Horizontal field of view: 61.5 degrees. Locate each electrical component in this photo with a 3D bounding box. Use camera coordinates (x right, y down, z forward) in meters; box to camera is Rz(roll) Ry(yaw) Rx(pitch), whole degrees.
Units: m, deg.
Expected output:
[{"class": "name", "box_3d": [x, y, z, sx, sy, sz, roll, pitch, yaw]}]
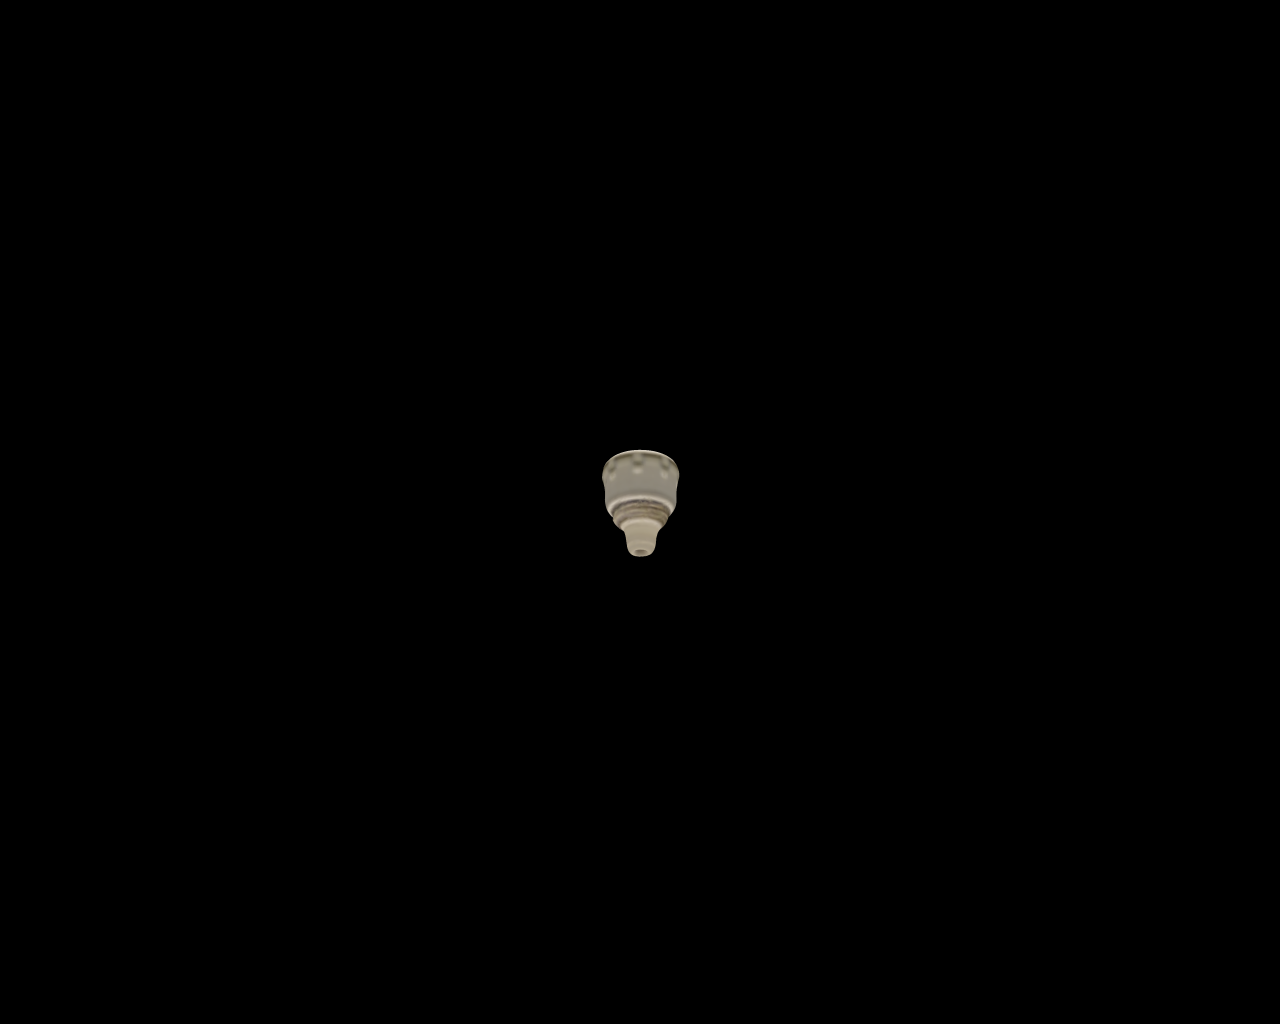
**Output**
[{"class": "electrical component", "box_3d": [0.001, -0.003, 0.650, 0.048, 0.062, 0.048, 0, -25, 0]}]
